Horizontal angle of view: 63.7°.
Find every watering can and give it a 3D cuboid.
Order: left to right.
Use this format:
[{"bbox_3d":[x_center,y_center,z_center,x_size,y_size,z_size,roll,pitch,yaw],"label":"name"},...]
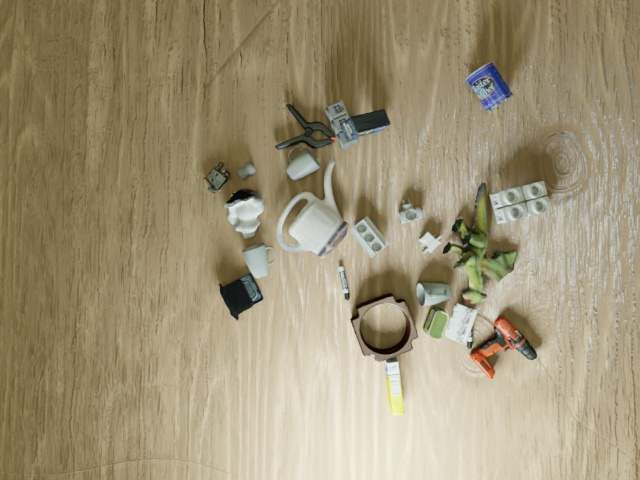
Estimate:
[{"bbox_3d":[0.005,-0.089,1.768,0.224,0.104,0.348,39,89,0],"label":"watering can"}]

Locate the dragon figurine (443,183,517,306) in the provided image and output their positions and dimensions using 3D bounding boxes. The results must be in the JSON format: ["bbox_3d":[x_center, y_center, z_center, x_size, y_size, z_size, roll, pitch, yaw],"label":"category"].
[{"bbox_3d":[0.573,0.031,1.778,0.241,0.122,0.412,28,85,-16],"label":"dragon figurine"}]

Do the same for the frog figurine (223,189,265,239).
[{"bbox_3d":[-0.253,-0.092,1.789,0.138,0.125,0.156,-27,125,-8],"label":"frog figurine"}]
